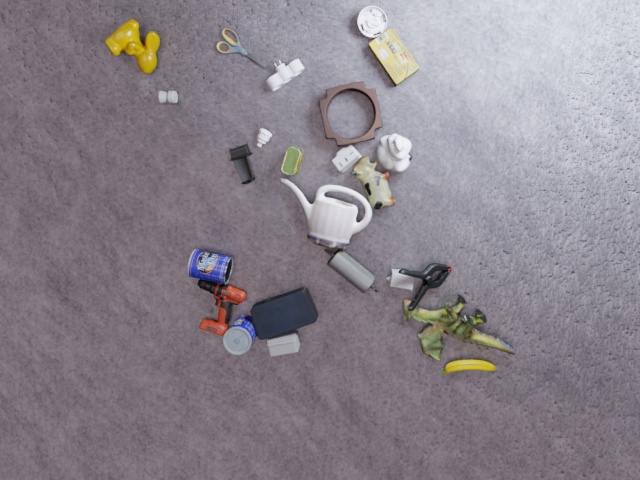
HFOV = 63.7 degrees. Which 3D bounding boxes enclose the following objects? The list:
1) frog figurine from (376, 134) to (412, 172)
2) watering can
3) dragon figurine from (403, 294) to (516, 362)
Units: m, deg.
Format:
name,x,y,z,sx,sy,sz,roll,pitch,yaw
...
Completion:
name,x,y,z,sx,sy,sz,roll,pitch,yaw
frog figurine,0.253,-0.293,1.741,0.122,0.161,0.137,-24,96,9
watering can,0.006,-0.091,1.817,0.348,0.105,0.222,14,100,7
dragon figurine,0.471,0.340,1.853,0.410,0.124,0.239,42,116,0
